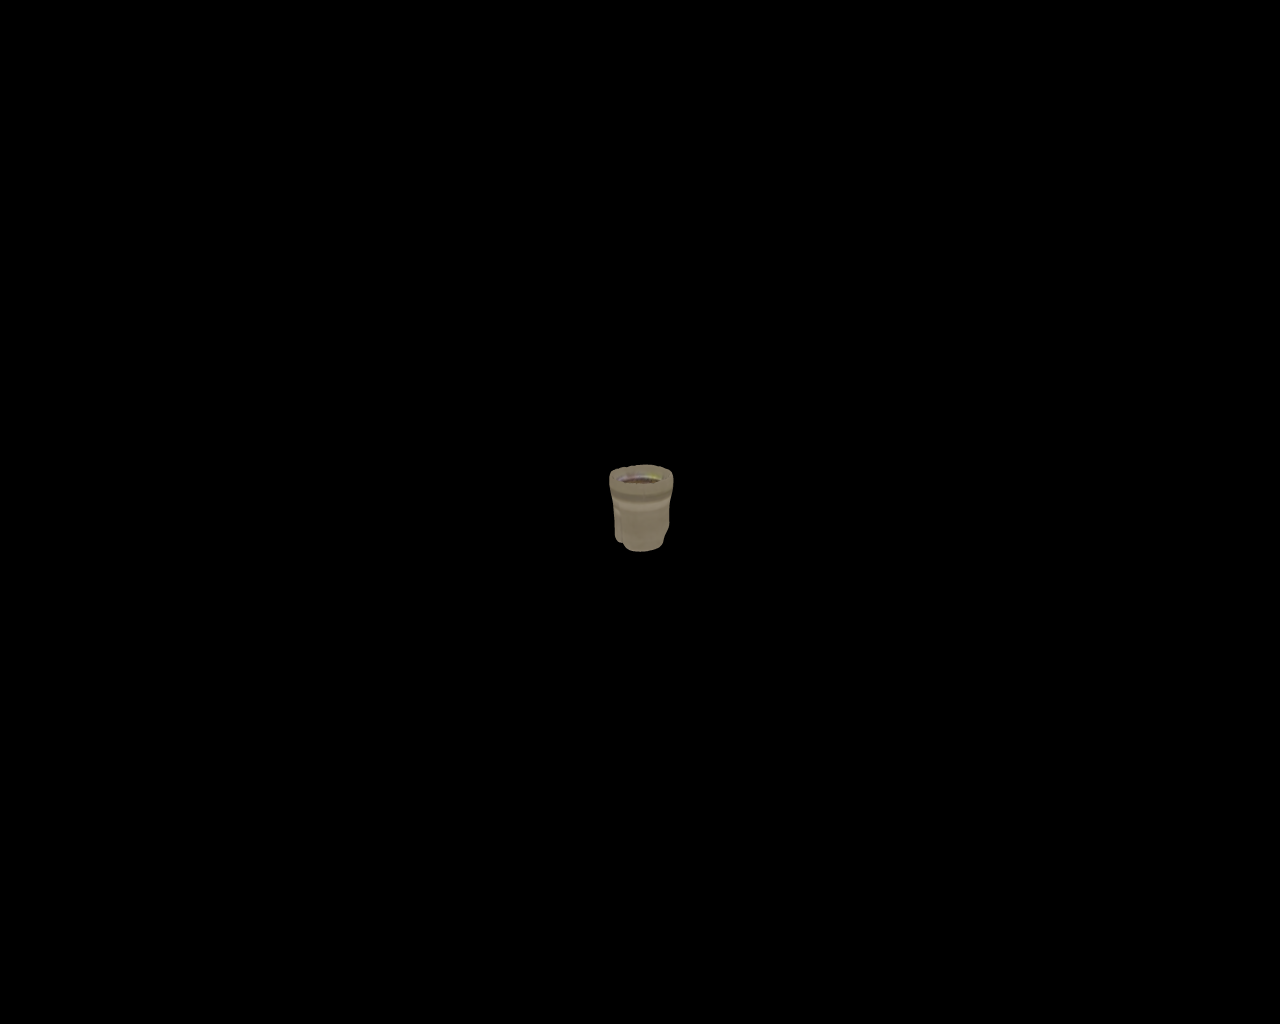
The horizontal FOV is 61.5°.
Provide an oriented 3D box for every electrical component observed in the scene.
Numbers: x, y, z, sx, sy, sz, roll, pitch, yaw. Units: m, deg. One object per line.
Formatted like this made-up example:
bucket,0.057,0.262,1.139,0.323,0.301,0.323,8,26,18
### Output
electrical component,0.001,-0.003,0.650,0.040,0.046,0.040,0,20,0
